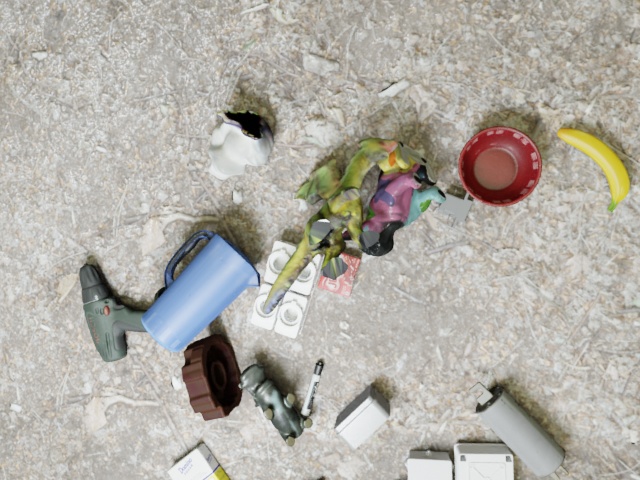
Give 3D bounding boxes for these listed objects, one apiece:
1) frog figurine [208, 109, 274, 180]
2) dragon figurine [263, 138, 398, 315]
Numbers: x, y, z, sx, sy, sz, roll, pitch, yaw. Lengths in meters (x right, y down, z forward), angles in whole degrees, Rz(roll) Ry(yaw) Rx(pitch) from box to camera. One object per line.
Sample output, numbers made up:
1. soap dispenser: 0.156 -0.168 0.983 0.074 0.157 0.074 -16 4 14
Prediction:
1. frog figurine: -0.176 -0.200 1.132 0.137 0.125 0.156 24 131 0
2. dragon figurine: 0.003 -0.053 1.043 0.406 0.248 0.121 -42 121 18
